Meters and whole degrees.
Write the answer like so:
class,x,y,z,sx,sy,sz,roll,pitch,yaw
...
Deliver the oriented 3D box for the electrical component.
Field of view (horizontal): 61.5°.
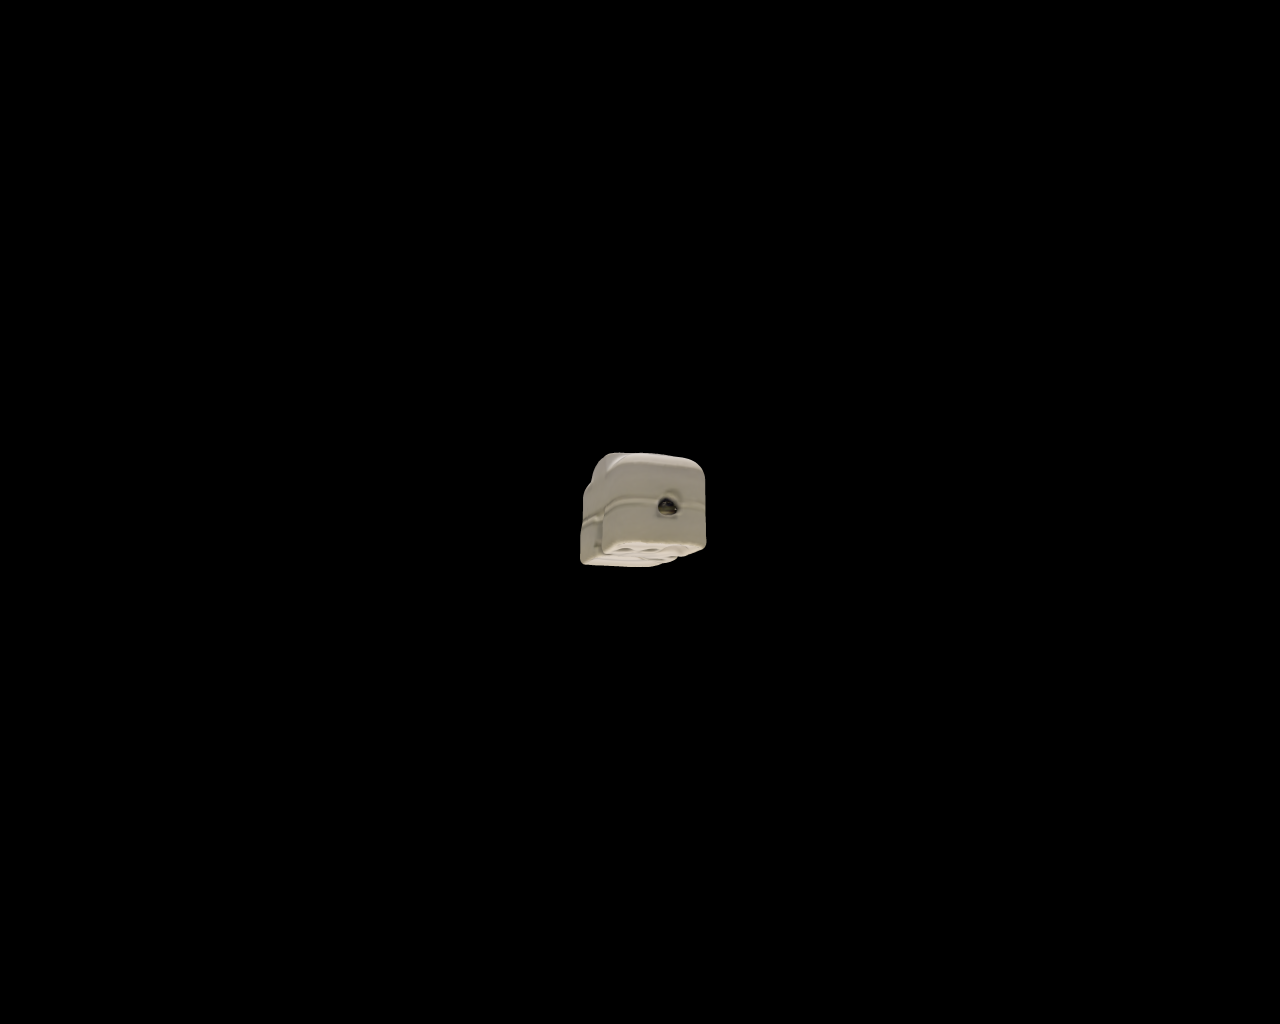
class,x,y,z,sx,sy,sz,roll,pitch,yaw
electrical component,0.001,-0.003,0.650,0.054,0.059,0.095,4,-12,-19
